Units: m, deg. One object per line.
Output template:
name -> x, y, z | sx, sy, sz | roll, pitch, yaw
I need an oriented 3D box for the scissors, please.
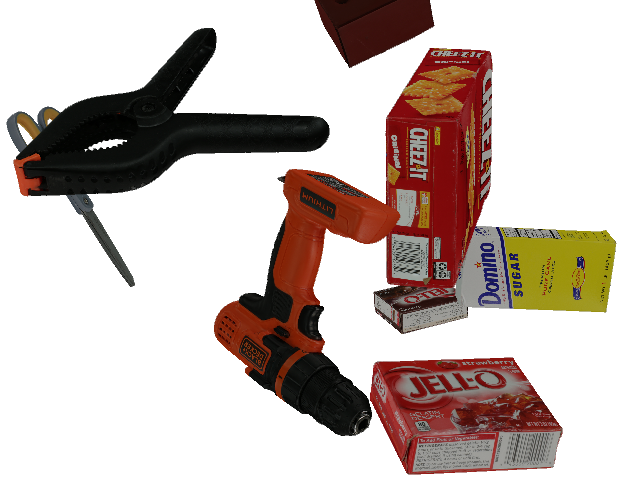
scissors -> -0.237, -0.053, 1.066 | 0.016, 0.201, 0.096 | -25, 27, 23

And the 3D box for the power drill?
power drill -> -0.002, 0.048, 0.892 | 0.185, 0.188, 0.057 | 32, 17, 38

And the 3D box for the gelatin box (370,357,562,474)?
gelatin box -> 0.079, 0.096, 0.599 | 0.089, 0.030, 0.073 | 1, 26, -14

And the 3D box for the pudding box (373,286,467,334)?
pudding box -> 0.147, 0.094, 1.568 | 0.113, 0.039, 0.090 | -14, 22, -19

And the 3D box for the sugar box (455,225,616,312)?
sugar box -> 0.252, 0.034, 1.260 | 0.176, 0.093, 0.048 | 1, 20, -3

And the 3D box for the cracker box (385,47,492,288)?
cracker box -> 0.117, -0.075, 1.012 | 0.072, 0.164, 0.213 | 5, 27, 16

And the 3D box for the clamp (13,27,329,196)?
clamp -> -0.110, -0.077, 0.750 | 0.209, 0.036, 0.165 | -31, 50, -30

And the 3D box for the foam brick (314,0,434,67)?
foam brick -> 0.041, -0.182, 0.825 | 0.078, 0.053, 0.051 | -27, -32, -1
